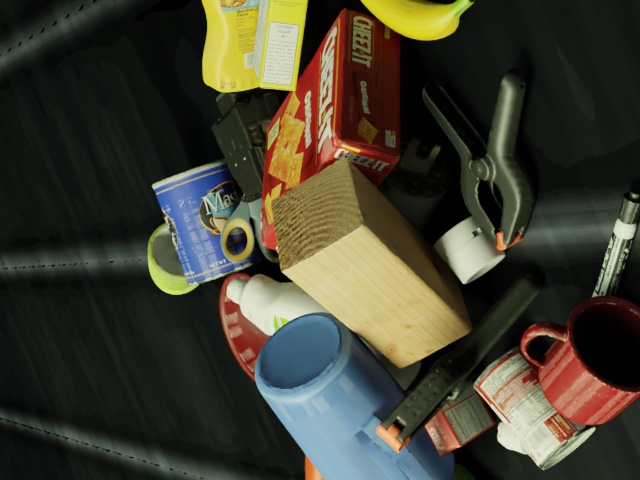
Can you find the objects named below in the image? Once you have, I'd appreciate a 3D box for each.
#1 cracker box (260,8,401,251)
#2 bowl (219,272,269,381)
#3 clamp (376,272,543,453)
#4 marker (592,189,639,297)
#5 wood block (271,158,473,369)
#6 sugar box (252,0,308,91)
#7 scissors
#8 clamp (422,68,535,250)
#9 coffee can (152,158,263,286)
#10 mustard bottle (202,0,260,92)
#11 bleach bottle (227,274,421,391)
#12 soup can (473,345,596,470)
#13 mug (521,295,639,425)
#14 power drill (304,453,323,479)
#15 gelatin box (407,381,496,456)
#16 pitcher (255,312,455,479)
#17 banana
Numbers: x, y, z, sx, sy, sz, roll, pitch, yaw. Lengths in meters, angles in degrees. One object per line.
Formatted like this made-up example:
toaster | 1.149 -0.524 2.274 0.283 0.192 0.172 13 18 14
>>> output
cracker box | 0.007 -0.103 1.084 0.214 0.072 0.164 129 148 -54
bowl | -0.063 0.110 1.379 0.162 0.055 0.162 31 132 43
clamp | 0.122 0.132 1.011 0.036 0.209 0.165 40 146 15
marker | 0.254 0.009 0.909 0.020 0.020 0.121 39 136 37
wood block | 0.052 0.027 1.019 0.090 0.205 0.091 -30 44 19
sugar box | -0.036 -0.252 1.100 0.093 0.048 0.176 -107 26 -62
scissors | -0.101 -0.059 1.323 0.016 0.096 0.202 -19 -95 -89
clamp | 0.161 -0.077 0.975 0.120 0.039 0.171 -11 103 62
coffee can | -0.145 -0.023 1.380 0.103 0.102 0.140 -15 95 57
mustard bottle | -0.085 -0.264 1.167 0.058 0.096 0.192 34 134 43
bleach bottle | -0.007 0.091 1.221 0.251 0.068 0.102 22 144 32
soup can | 0.204 0.159 1.017 0.102 0.068 0.069 52 143 23
mug | 0.229 0.104 0.920 0.117 0.093 0.082 18 143 -3
power drill | 0.019 0.248 1.292 0.185 0.057 0.187 -19 69 61
gelatin box | 0.136 0.174 1.102 0.030 0.089 0.073 -35 78 33
pitcher | 0.041 0.189 1.088 0.149 0.145 0.242 -14 132 24
banana | 0.071 -0.241 1.019 0.198 0.037 0.070 41 120 33
